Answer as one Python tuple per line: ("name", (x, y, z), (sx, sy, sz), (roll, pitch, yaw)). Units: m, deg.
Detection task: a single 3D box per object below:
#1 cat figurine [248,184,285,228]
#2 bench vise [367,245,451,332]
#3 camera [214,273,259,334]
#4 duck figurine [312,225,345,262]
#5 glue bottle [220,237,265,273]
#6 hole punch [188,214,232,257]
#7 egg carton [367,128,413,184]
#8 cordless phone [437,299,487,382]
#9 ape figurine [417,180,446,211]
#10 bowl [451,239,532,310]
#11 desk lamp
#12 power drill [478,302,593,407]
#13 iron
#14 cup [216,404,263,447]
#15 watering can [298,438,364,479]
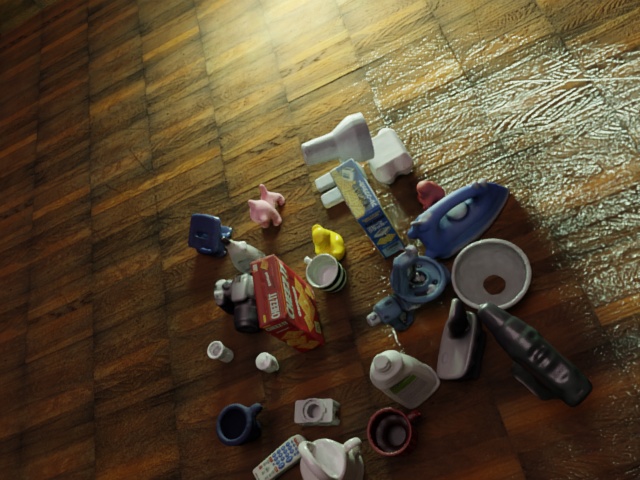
("cat figurine", (-0.152, -0.089, 1.545), (0.067, 0.118, 0.128), (-8, 62, 21))
("bench vise", (0.186, 0.107, 1.226), (0.121, 0.220, 0.207), (28, 79, 33))
("camera", (-0.200, 0.162, 1.447), (0.143, 0.101, 0.137), (-11, 61, 20))
("duck figurine", (0.013, 0.005, 1.439), (0.077, 0.086, 0.104), (-35, 56, 5))
("glue bottle", (-0.205, 0.032, 1.473), (0.078, 0.174, 0.037), (-22, 58, 13))
("hole punch", (-0.313, -0.013, 1.595), (0.108, 0.091, 0.101), (9, 69, 28))
("egg carton", (0.172, -0.219, 1.492), (0.107, 0.070, 0.150), (-31, 56, 7))
("cordless phone", (0.272, 0.203, 1.158), (0.094, 0.186, 0.147), (2, 66, 26))
("ape figurine", (0.260, -0.115, 1.384), (0.076, 0.092, 0.078), (0, 65, 25))
("bowl", (0.373, 0.086, 1.239), (0.167, 0.075, 0.167), (-11, 61, 20))
("desk lamp", (0.054, -0.203, 1.450), (0.203, 0.214, 0.117), (-28, 56, 10))
("power drill", (0.399, 0.225, 1.075), (0.075, 0.209, 0.228), (-46, 55, -3))
("iron", (0.317, -0.072, 1.306), (0.258, 0.142, 0.118), (-37, 55, 3))
("cup", (-0.166, 0.418, 1.303), (0.118, 0.095, 0.091), (-40, 55, 1))
("watering can", (0.007, 0.457, 1.143), (0.100, 0.195, 0.173), (25, 77, 33))
